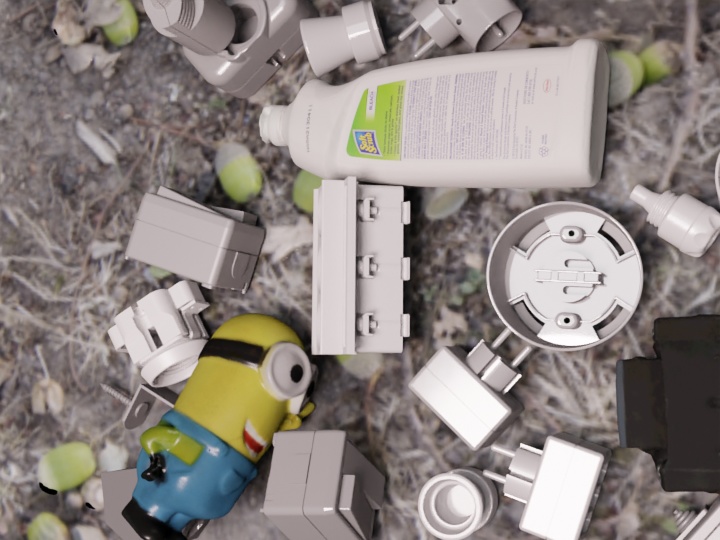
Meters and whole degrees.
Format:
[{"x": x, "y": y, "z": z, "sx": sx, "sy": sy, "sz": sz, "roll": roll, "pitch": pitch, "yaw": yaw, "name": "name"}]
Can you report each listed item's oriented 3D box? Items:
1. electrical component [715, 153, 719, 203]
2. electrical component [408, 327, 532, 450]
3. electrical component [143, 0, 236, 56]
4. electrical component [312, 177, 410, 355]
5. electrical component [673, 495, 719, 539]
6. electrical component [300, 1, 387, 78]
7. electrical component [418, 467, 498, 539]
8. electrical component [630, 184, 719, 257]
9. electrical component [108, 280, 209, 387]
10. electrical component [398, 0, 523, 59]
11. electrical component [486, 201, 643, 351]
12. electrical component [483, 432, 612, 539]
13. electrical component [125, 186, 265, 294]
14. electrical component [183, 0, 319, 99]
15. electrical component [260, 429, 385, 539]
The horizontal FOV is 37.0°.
[{"x": 0.281, "y": -0.055, "z": 0.694, "sx": 0.099, "sy": 0.064, "sz": 0.099, "roll": -9, "pitch": 71, "yaw": 26, "name": "electrical component"}, {"x": 0.086, "y": 0.075, "z": 0.748, "sx": 0.066, "sy": 0.047, "sz": 0.076, "roll": 44, "pitch": 100, "yaw": 18, "name": "electrical component"}, {"x": -0.126, "y": -0.184, "z": 0.763, "sx": 0.043, "sy": 0.081, "sz": 0.043, "roll": -2, "pitch": 85, "yaw": 19, "name": "electrical component"}, {"x": 0.000, "y": 0.000, "z": 0.772, "sx": 0.063, "sy": 0.079, "sz": 0.121, "roll": 1, "pitch": 85, "yaw": -10, "name": "electrical component"}, {"x": 0.236, "y": 0.186, "z": 0.677, "sx": 0.096, "sy": 0.061, "sz": 0.061, "roll": 42, "pitch": 99, "yaw": 18, "name": "electrical component"}, {"x": -0.012, "y": -0.173, "z": 0.803, "sx": 0.055, "sy": 0.045, "sz": 0.045, "roll": -15, "pitch": 80, "yaw": 8, "name": "electrical component"}, {"x": 0.069, "y": 0.160, "z": 0.742, "sx": 0.045, "sy": 0.055, "sz": 0.045, "roll": -2, "pitch": 85, "yaw": 20, "name": "electrical component"}, {"x": 0.210, "y": -0.037, "z": 0.721, "sx": 0.061, "sy": 0.035, "sz": 0.035, "roll": 36, "pitch": 97, "yaw": 21, "name": "electrical component"}, {"x": -0.149, "y": 0.053, "z": 0.829, "sx": 0.078, "sy": 0.058, "sz": 0.057, "roll": -33, "pitch": 73, "yaw": 14, "name": "electrical component"}, {"x": 0.064, "y": -0.187, "z": 0.781, "sx": 0.079, "sy": 0.043, "sz": 0.077, "roll": -40, "pitch": 74, "yaw": 12, "name": "electrical component"}, {"x": 0.141, "y": 0.005, "z": 0.725, "sx": 0.099, "sy": 0.064, "sz": 0.099, "roll": -2, "pitch": 85, "yaw": 20, "name": "electrical component"}, {"x": 0.122, "y": 0.141, "z": 0.729, "sx": 0.077, "sy": 0.047, "sz": 0.065, "roll": 18, "pitch": 91, "yaw": 20, "name": "electrical component"}, {"x": -0.130, "y": -0.026, "z": 0.826, "sx": 0.096, "sy": 0.062, "sz": 0.061, "roll": 18, "pitch": 91, "yaw": 20, "name": "electrical component"}, {"x": -0.086, "y": -0.184, "z": 0.826, "sx": 0.095, "sy": 0.059, "sz": 0.053, "roll": -44, "pitch": 73, "yaw": 11, "name": "electrical component"}, {"x": -0.020, "y": 0.160, "z": 0.758, "sx": 0.061, "sy": 0.096, "sz": 0.061, "roll": -5, "pitch": 55, "yaw": 19, "name": "electrical component"}]
